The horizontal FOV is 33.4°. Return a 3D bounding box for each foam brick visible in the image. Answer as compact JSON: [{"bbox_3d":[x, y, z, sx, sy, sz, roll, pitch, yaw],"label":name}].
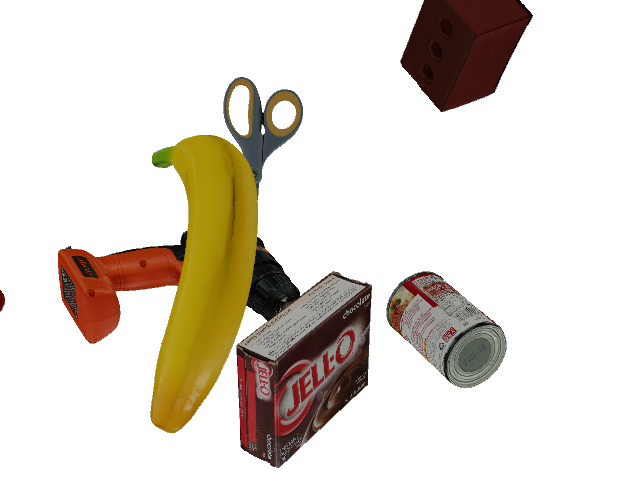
[{"bbox_3d":[0.097,-0.135,0.721,0.051,0.053,0.078,-25,-25,-27],"label":"foam brick"}]

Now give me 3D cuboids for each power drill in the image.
[{"bbox_3d":[-0.130,0.039,0.961,0.187,0.057,0.185,-10,26,-26],"label":"power drill"}]

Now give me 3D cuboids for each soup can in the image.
[{"bbox_3d":[0.115,0.081,0.982,0.068,0.068,0.102,0,25,-30],"label":"soup can"}]

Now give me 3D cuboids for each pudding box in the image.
[{"bbox_3d":[-0.010,0.086,0.731,0.039,0.090,0.113,21,37,27],"label":"pudding box"}]

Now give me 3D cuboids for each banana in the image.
[{"bbox_3d":[-0.060,0.005,0.561,0.037,0.198,0.070,24,-51,-28],"label":"banana"}]

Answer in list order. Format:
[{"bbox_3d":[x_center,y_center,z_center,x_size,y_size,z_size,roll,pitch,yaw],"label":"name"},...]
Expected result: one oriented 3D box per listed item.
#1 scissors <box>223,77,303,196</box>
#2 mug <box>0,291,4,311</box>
[{"bbox_3d":[-0.055,-0.081,1.153,0.096,0.202,0.016,-10,-7,-12],"label":"scissors"},{"bbox_3d":[-0.238,0.077,0.621,0.093,0.081,0.117,12,22,19],"label":"mug"}]
